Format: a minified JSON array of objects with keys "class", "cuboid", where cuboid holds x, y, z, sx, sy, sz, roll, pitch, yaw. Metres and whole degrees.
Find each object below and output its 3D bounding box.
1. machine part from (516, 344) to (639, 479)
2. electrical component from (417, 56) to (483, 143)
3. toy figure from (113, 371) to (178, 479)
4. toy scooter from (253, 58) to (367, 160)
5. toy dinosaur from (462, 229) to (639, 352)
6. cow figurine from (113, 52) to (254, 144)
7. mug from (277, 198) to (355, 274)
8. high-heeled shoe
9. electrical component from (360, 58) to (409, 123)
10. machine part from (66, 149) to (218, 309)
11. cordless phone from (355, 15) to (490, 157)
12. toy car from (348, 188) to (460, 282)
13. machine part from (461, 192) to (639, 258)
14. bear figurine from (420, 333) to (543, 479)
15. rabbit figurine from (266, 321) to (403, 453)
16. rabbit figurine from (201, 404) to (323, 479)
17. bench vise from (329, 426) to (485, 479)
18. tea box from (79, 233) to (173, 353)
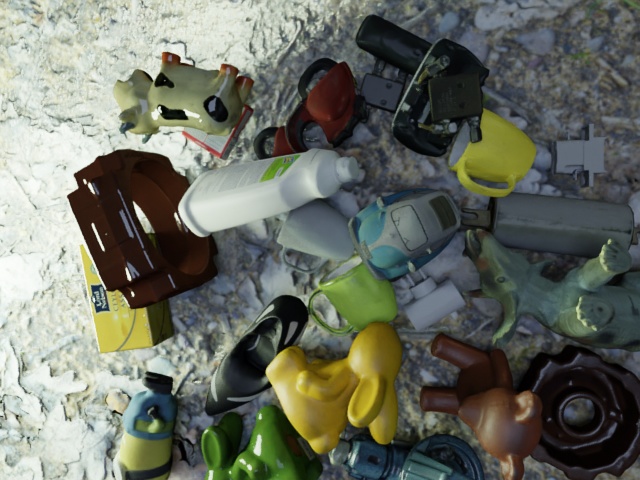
[{"class":"machine part","cuboid":[0.350,0.231,0.727,0.179,0.056,0.179,0,93,9]},{"class":"electrical component","cuboid":[0.158,-0.168,0.649,0.078,0.045,0.102,0,93,12]},{"class":"toy figure","cuboid":[-0.261,0.297,0.825,0.089,0.082,0.180,17,94,11]},{"class":"toy scooter","cuboid":[0.004,-0.151,0.752,0.135,0.075,0.184,42,105,7]},{"class":"toy dinosaur","cuboid":[0.375,0.087,0.676,0.405,0.192,0.131,12,70,-6]},{"class":"cow figurine","cuboid":[-0.202,-0.192,0.757,0.195,0.085,0.127,15,89,15]},{"class":"mug","cuboid":[-0.002,-0.002,0.761,0.107,0.081,0.109,22,89,0]},{"class":"high-heeled shoe","cuboid":[-0.100,0.176,0.756,0.086,0.145,0.248,38,97,7]},{"class":"electrical component","cuboid":[0.089,-0.207,0.762,0.063,0.021,0.094,20,96,7]},{"class":"machine part","cuboid":[-0.236,-0.016,0.739,0.087,0.201,0.201,-24,90,14]},{"class":"cordless phone","cuboid":[0.116,-0.209,0.718,0.184,0.089,0.146,29,98,3]},{"class":"toy car","cuboid":[0.128,-0.017,0.701,0.162,0.103,0.109,-22,87,-29]},{"class":"machine part","cuboid":[0.310,-0.020,0.708,0.243,0.079,0.079,6,94,10]},{"class":"bear figurine","cuboid":[0.199,0.207,0.680,0.132,0.196,0.120,13,98,10]},{"class":"rabbit figurine","cuboid":[0.036,0.179,0.690,0.173,0.162,0.121,-39,129,5]},{"class":"rabbit figurine","cuboid":[-0.109,0.331,0.779,0.170,0.121,0.159,-37,80,7]},{"class":"bench vise","cuboid":[0.131,0.298,0.690,0.223,0.240,0.129,32,70,-6]},{"class":"tea box","cuboid":[-0.294,0.079,0.821,0.098,0.068,0.169,-11,92,13]}]
